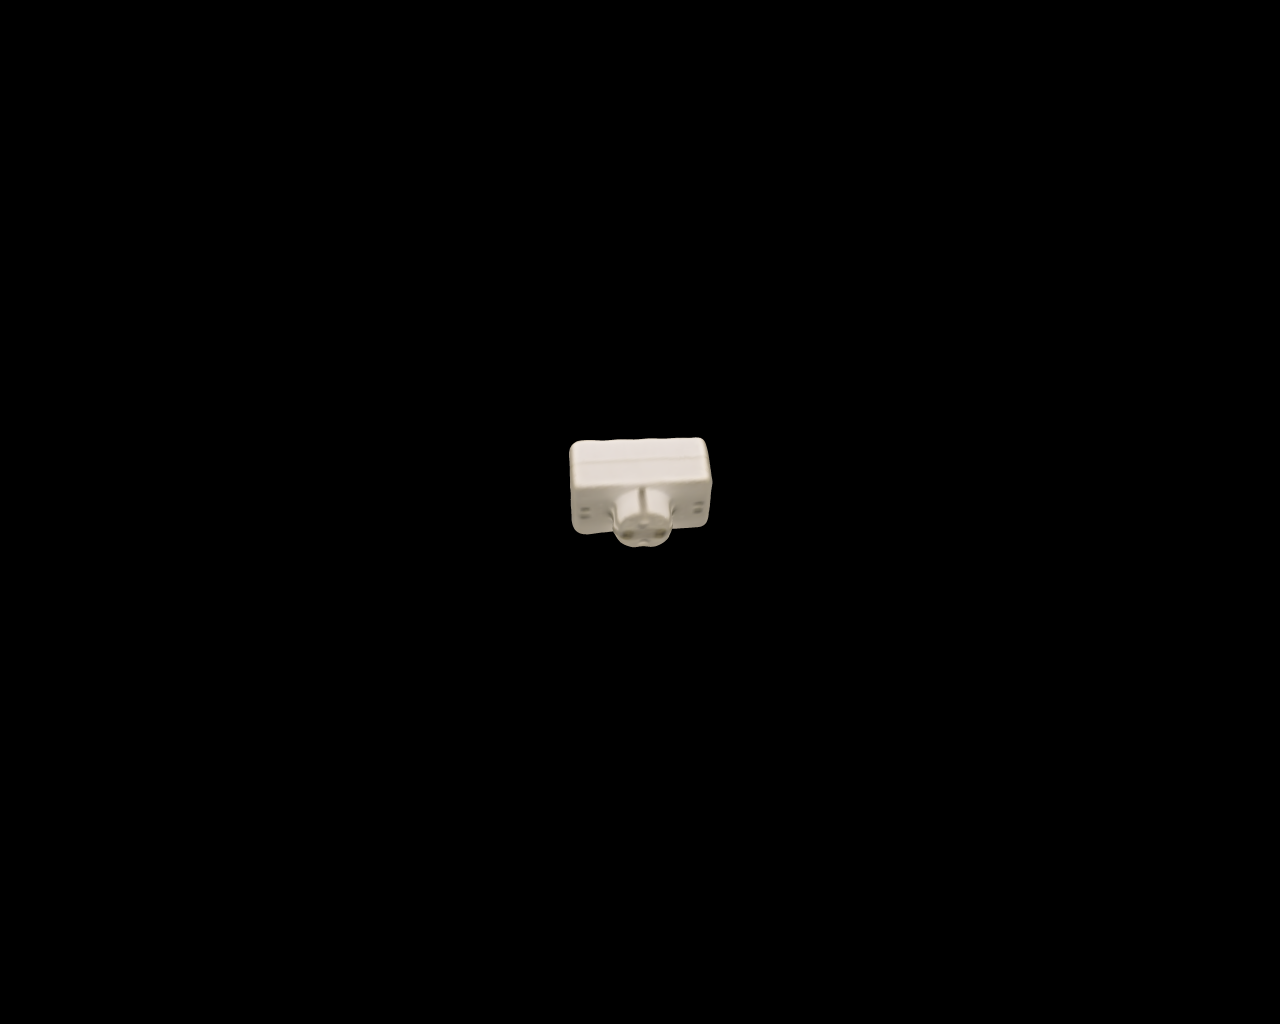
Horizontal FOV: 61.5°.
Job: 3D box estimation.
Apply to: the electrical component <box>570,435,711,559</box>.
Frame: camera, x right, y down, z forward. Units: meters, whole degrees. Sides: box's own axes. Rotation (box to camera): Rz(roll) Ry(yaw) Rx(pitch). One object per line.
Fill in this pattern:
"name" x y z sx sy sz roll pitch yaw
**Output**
"electrical component" 0.001 -0.003 0.650 0.083 0.076 0.047 -2 -40 -2
